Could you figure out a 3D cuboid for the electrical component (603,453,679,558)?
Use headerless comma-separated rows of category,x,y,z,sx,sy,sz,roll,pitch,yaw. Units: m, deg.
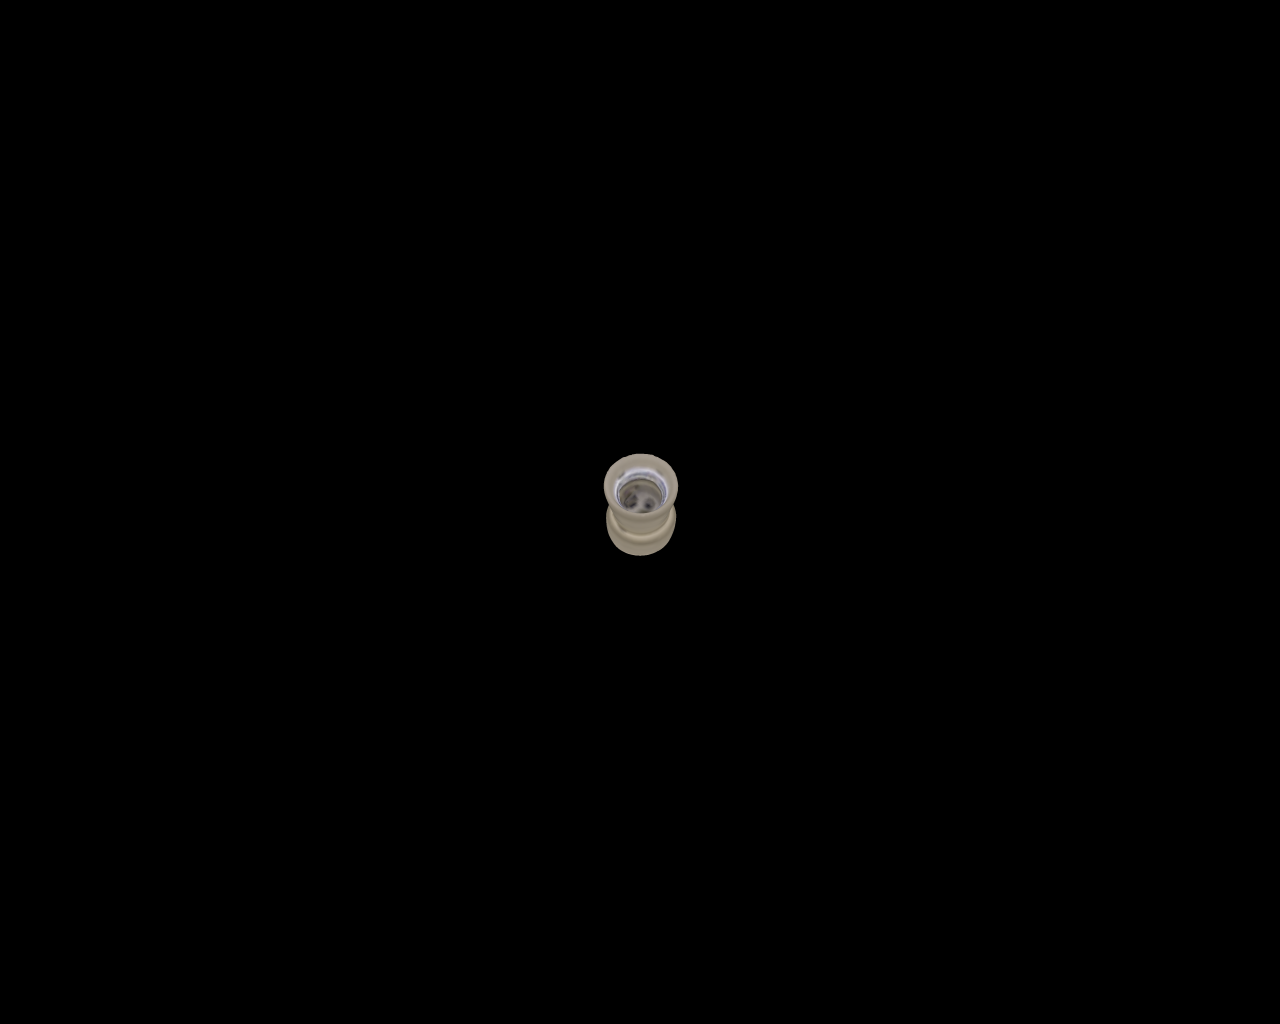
electrical component,0.001,-0.003,0.650,0.045,0.045,0.055,0,-31,0
